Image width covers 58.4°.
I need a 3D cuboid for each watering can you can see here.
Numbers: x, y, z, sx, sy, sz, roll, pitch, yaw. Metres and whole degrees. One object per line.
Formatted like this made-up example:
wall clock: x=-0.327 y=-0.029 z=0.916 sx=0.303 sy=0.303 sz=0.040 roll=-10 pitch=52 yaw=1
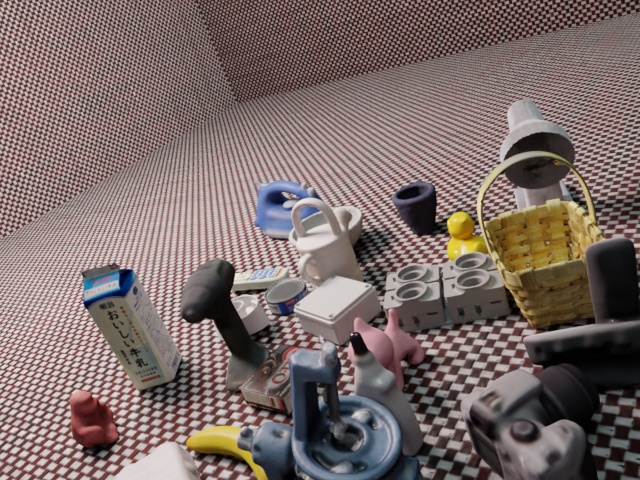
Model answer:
watering can: x=0.008 y=0.004 z=1.082 sx=0.100 sy=0.194 sz=0.173 roll=-13 pitch=25 yaw=17

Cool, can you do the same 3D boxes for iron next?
iron: x=-0.060 y=-0.087 z=1.396 sx=0.257 sy=0.142 sz=0.119 roll=2 pitch=33 yaw=42

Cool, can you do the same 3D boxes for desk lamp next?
desk lamp: x=0.395 y=-0.141 z=1.055 sx=0.117 sy=0.214 sz=0.203 roll=-13 pitch=25 yaw=17

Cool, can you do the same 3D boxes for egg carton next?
egg carton: x=-0.199 y=0.326 z=0.718 sx=0.107 sy=0.069 sz=0.150 roll=-28 pitch=25 yaw=-17

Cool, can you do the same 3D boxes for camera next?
camera: x=0.240 y=0.191 z=0.613 sx=0.137 sy=0.101 sz=0.142 roll=-28 pitch=25 yaw=-15

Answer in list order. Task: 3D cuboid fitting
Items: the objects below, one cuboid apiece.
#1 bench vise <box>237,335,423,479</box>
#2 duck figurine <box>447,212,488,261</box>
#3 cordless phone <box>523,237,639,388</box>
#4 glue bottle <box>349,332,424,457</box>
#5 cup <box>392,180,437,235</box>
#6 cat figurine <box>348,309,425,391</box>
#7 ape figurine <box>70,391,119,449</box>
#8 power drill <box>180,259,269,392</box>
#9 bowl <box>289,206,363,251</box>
bench vise: x=-0.011 y=0.211 z=0.623 sx=0.207 sy=0.220 sz=0.121 roll=-16 pitch=24 yaw=10
duck figurine: x=0.263 y=-0.008 z=1.036 sx=0.077 sy=0.086 sz=0.104 roll=-24 pitch=24 yaw=-6
cordless phone: x=0.312 y=0.082 z=0.681 sx=0.147 sy=0.185 sz=0.094 roll=-14 pitch=25 yaw=14
glue bottle: x=0.068 y=0.180 z=0.684 sx=0.077 sy=0.173 sz=0.037 roll=3 pitch=33 yaw=42
cup: x=0.207 y=-0.066 z=1.195 sx=0.091 sy=0.095 sz=0.118 roll=-10 pitch=26 yaw=23
cat figurine: x=0.085 y=0.151 z=0.803 sx=0.067 sy=0.118 sz=0.128 roll=-1 pitch=31 yaw=37
ape figurine: x=-0.369 y=0.283 z=0.919 sx=0.076 sy=0.092 sz=0.078 roll=-13 pitch=25 yaw=16
power drill: x=-0.153 y=0.133 z=0.919 sx=0.075 sy=0.209 sz=0.229 roll=-20 pitch=24 yaw=3
bowl: x=0.022 y=-0.004 z=1.236 sx=0.167 sy=0.075 sz=0.167 roll=-17 pitch=24 yaw=8
